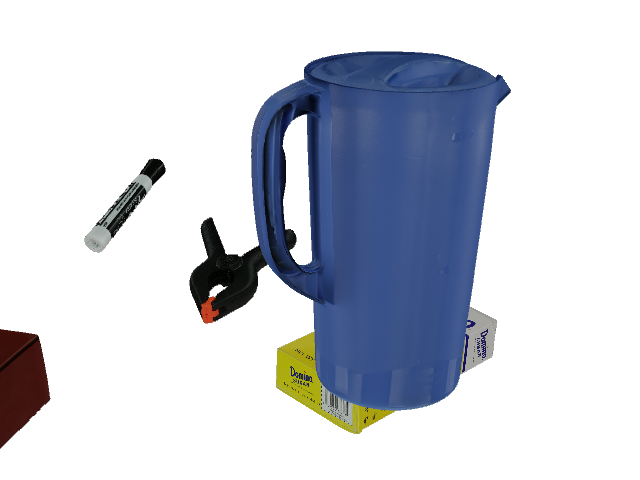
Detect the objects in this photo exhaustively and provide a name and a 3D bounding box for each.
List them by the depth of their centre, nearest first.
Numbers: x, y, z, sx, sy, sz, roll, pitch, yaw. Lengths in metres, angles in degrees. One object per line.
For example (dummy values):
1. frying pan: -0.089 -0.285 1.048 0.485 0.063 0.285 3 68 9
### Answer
1. foam brick: -0.223 0.099 0.696 0.053 0.051 0.078 6 29 22
2. pitcher: 0.042 -0.007 0.751 0.149 0.243 0.144 8 21 18
3. sugar box: 0.058 0.093 0.893 0.093 0.048 0.175 25 36 38
4. marker: -0.173 -0.034 0.958 0.020 0.020 0.121 0 39 28
5. clamp: -0.095 0.032 1.257 0.120 0.039 0.171 -2 41 10
